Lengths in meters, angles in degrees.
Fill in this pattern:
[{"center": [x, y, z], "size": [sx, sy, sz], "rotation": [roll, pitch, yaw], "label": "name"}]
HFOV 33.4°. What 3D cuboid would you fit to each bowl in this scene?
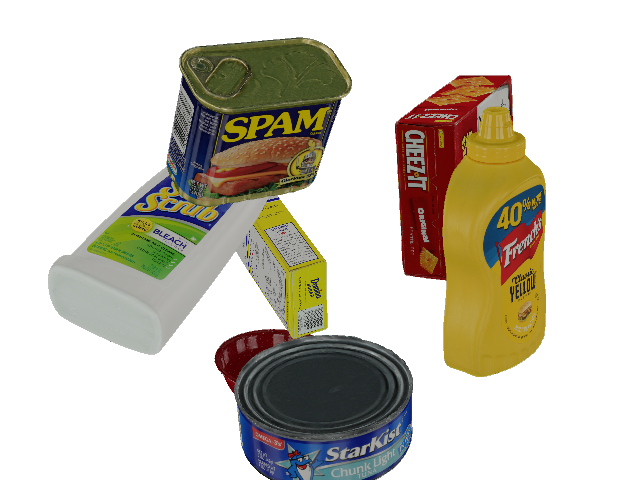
[{"center": [-0.051, 0.170, 1.323], "size": [0.162, 0.055, 0.162], "rotation": [3, 23, -2], "label": "bowl"}]

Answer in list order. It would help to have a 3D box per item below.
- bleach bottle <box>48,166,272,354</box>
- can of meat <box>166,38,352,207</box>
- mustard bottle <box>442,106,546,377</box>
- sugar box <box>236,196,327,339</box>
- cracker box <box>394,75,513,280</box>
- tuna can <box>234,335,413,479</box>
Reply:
[{"center": [-0.108, -0.024, 0.866], "size": [0.102, 0.068, 0.250], "rotation": [23, 48, 12], "label": "bleach bottle"}, {"center": [-0.041, -0.072, 0.657], "size": [0.101, 0.057, 0.084], "rotation": [-11, -38, -27], "label": "can of meat"}, {"center": [0.128, -0.003, 0.778], "size": [0.058, 0.192, 0.096], "rotation": [18, 31, 42], "label": "mustard bottle"}, {"center": [-0.047, 0.010, 1.098], "size": [0.048, 0.093, 0.176], "rotation": [-15, 41, -17], "label": "sugar box"}, {"center": [0.146, -0.073, 1.125], "size": [0.072, 0.164, 0.213], "rotation": [4, 22, 25], "label": "cracker box"}, {"center": [0.002, 0.082, 0.517], "size": [0.086, 0.034, 0.086], "rotation": [-3, 26, 1], "label": "tuna can"}]
